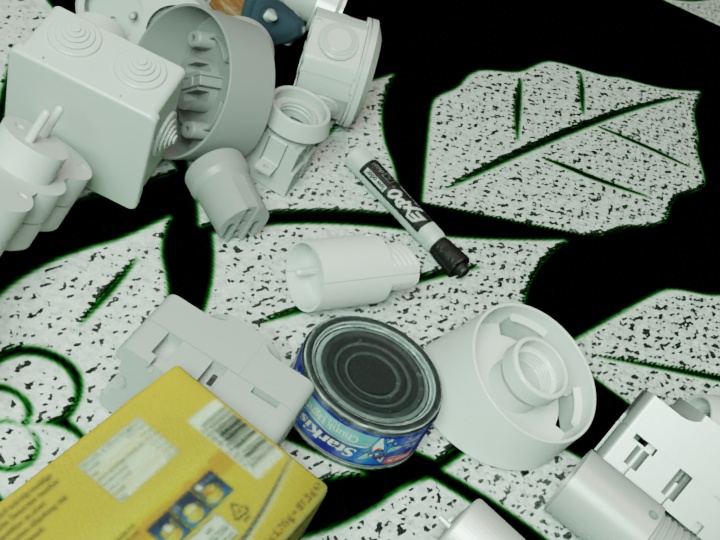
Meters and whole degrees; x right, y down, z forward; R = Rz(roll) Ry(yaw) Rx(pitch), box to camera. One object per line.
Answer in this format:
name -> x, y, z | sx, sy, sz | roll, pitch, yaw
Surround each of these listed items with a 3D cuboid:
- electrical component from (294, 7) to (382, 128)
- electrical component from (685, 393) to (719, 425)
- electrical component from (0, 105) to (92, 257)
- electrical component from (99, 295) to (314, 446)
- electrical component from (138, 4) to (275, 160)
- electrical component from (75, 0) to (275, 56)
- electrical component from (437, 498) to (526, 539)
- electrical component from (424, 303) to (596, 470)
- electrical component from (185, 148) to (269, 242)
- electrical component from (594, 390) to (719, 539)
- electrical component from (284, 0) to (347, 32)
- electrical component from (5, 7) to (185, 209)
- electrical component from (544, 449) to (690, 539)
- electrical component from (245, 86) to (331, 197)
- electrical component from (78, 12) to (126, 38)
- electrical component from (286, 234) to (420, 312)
electrical component -> -0.017, -0.147, 0.779 | 0.051, 0.080, 0.080 | 15, 41, -8
electrical component -> 0.230, 0.108, 0.680 | 0.055, 0.048, 0.066 | 26, 39, -14
electrical component -> -0.175, -0.053, 0.553 | 0.052, 0.073, 0.138 | 36, 15, -5
electrical component -> -0.076, 0.060, 0.547 | 0.089, 0.050, 0.055 | 32, 40, 3
electrical component -> -0.100, -0.117, 0.687 | 0.064, 0.099, 0.099 | 4, 45, -35
electrical component -> -0.127, -0.171, 0.763 | 0.138, 0.052, 0.073 | 21, 16, -9
electrical component -> 0.071, 0.152, 0.544 | 0.078, 0.040, 0.040 | 41, 41, 14
electrical component -> 0.088, 0.070, 0.641 | 0.099, 0.064, 0.099 | 18, 52, -25
electrical component -> -0.081, -0.046, 0.666 | 0.040, 0.040, 0.046 | -10, 60, -37
electrical component -> 0.191, 0.113, 0.627 | 0.089, 0.055, 0.050 | 39, 2, 12
electrical component -> -0.041, -0.215, 0.863 | 0.055, 0.045, 0.045 | 23, 40, -8
electrical component -> -0.155, -0.095, 0.629 | 0.100, 0.099, 0.048 | 26, 53, -3
electrical component -> 0.148, 0.142, 0.596 | 0.081, 0.043, 0.043 | 39, 41, 11
electrical component -> -0.048, -0.088, 0.716 | 0.048, 0.055, 0.066 | 31, 40, 2
electrical component -> -0.176, -0.134, 0.699 | 0.045, 0.045, 0.055 | 12, 43, -20
electrical component -> 0.000, 0.000, 0.660 | 0.081, 0.043, 0.043 | -6, 51, -35
